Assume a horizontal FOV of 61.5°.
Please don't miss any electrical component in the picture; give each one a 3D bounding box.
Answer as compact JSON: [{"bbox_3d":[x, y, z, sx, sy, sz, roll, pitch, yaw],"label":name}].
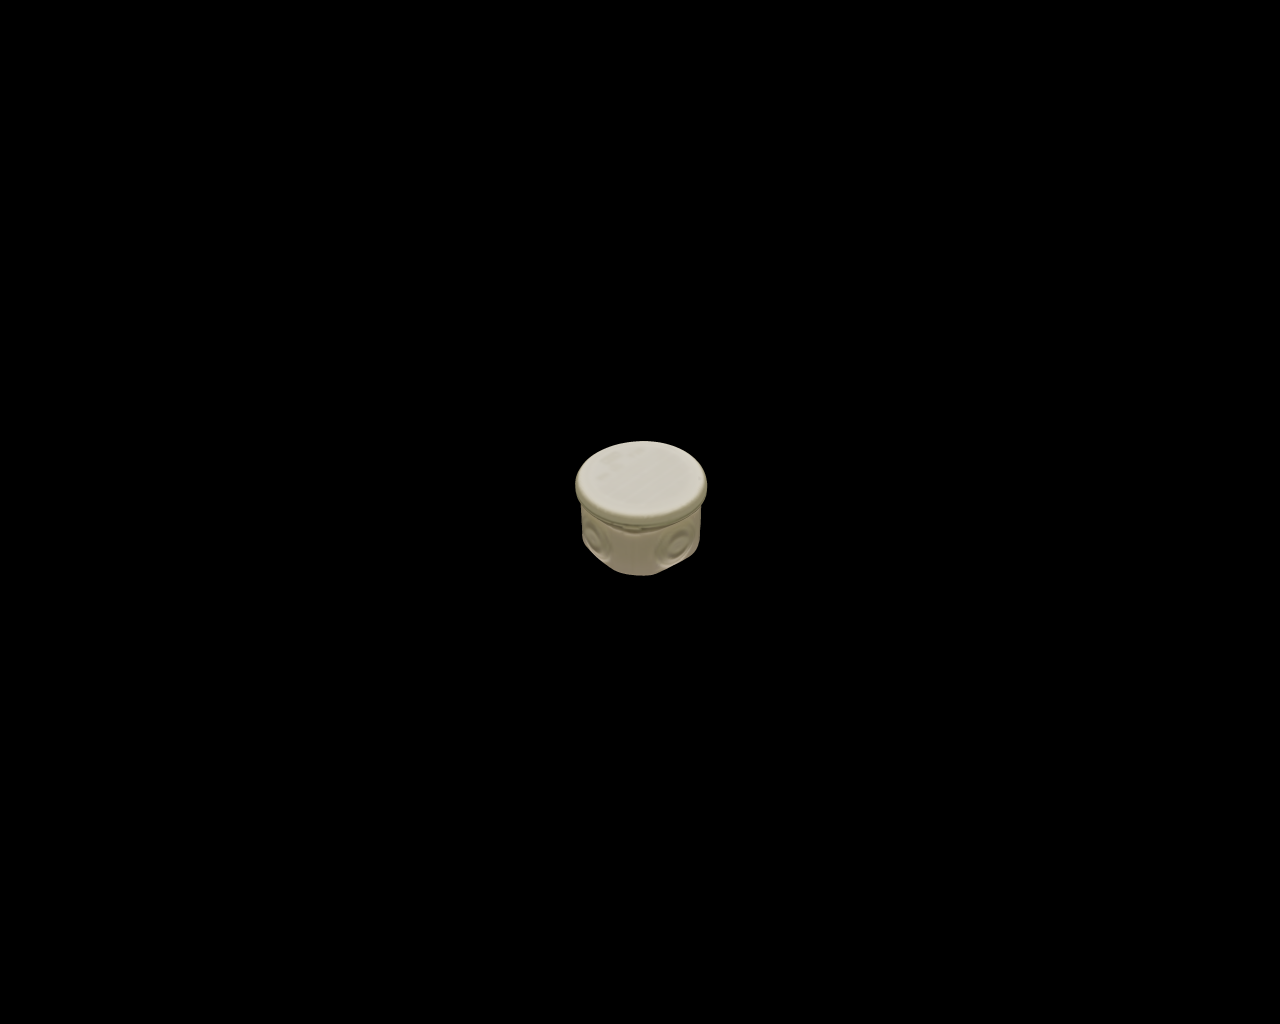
[{"bbox_3d":[0.001,-0.003,0.650,0.080,0.050,0.080,0,38,0],"label":"electrical component"}]
